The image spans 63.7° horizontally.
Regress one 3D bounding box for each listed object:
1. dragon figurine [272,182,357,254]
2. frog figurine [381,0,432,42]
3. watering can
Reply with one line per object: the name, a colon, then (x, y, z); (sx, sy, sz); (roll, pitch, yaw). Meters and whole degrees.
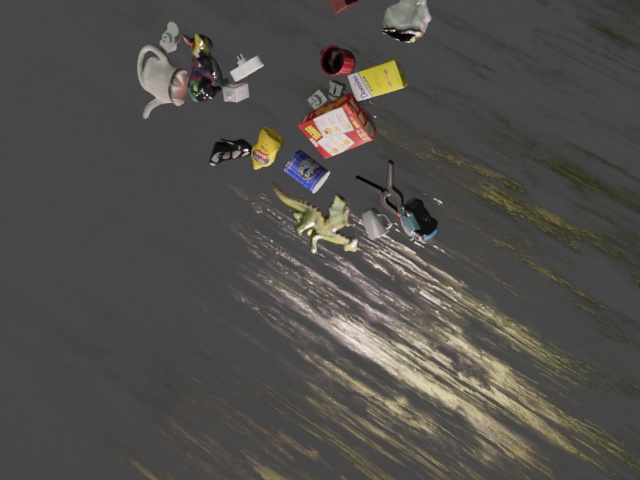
dragon figurine: (0.006, -0.102, 2.022); (0.240, 0.124, 0.407); (-29, 104, 23)
frog figurine: (0.255, -0.662, 1.488); (0.138, 0.122, 0.159); (12, 90, 35)
watering can: (-0.634, -0.605, 2.063); (0.225, 0.106, 0.339); (28, 134, 13)
